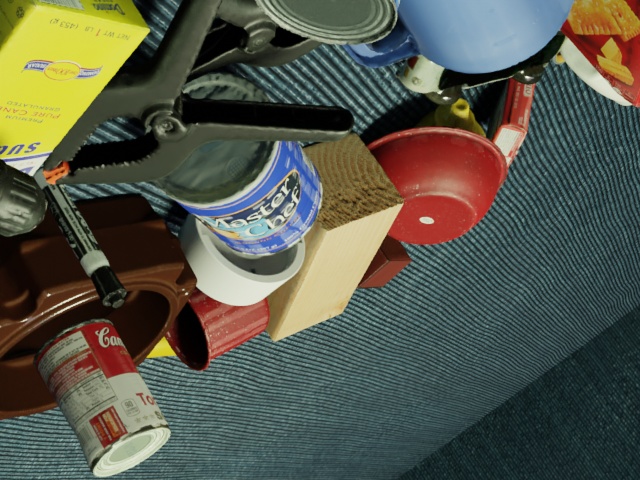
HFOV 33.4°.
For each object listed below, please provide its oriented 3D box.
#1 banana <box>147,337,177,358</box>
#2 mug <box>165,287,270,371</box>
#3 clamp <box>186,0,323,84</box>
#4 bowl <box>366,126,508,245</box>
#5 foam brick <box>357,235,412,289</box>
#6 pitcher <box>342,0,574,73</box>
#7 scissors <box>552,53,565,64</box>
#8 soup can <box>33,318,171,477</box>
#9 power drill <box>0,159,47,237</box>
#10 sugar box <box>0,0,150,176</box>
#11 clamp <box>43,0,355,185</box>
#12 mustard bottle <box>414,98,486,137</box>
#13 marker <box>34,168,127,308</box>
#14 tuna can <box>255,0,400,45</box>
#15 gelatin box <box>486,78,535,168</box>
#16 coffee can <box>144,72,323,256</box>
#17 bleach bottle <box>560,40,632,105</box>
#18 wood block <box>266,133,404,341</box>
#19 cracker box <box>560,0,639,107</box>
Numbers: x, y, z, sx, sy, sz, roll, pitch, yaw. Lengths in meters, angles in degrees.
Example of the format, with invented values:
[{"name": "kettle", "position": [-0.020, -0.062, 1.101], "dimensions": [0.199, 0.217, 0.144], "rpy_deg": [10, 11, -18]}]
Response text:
[{"name": "banana", "position": [-0.157, 0.113, 1.139], "dimensions": [0.070, 0.037, 0.197], "rpy_deg": [-39, 158, 11]}, {"name": "mug", "position": [-0.105, 0.060, 1.050], "dimensions": [0.081, 0.093, 0.117], "rpy_deg": [-26, 122, -33]}, {"name": "clamp", "position": [-0.051, -0.153, 0.725], "dimensions": [0.171, 0.039, 0.120], "rpy_deg": [-21, 160, -24]}, {"name": "bowl", "position": [0.105, -0.042, 1.043], "dimensions": [0.162, 0.055, 0.162], "rpy_deg": [0, 148, 0]}, {"name": "foam brick", "position": [0.050, 0.008, 1.159], "dimensions": [0.053, 0.078, 0.051], "rpy_deg": [-43, 158, 27]}, {"name": "pitcher", "position": [0.070, -0.204, 0.675], "dimensions": [0.242, 0.145, 0.149], "rpy_deg": [33, 71, -63]}, {"name": "scissors", "position": [0.245, -0.221, 1.036], "dimensions": [0.096, 0.016, 0.201], "rpy_deg": [-42, 157, 19]}, {"name": "soup can", "position": [-0.167, 0.120, 0.816], "dimensions": [0.068, 0.102, 0.068], "rpy_deg": [-29, 157, -13]}, {"name": "power drill", "position": [-0.278, -0.005, 0.617], "dimensions": [0.184, 0.057, 0.188], "rpy_deg": [26, 121, -35]}, {"name": "sugar box", "position": [-0.192, -0.086, 0.652], "dimensions": [0.176, 0.048, 0.093], "rpy_deg": [-47, 156, 26]}, {"name": "clamp", "position": [-0.092, -0.084, 0.712], "dimensions": [0.210, 0.036, 0.164], "rpy_deg": [-27, 133, 24]}, {"name": "mustard bottle", "position": [0.121, -0.081, 1.096], "dimensions": [0.096, 0.058, 0.192], "rpy_deg": [-16, 154, -17]}, {"name": "marker", "position": [-0.170, -0.002, 0.758], "dimensions": [0.020, 0.121, 0.020], "rpy_deg": [-29, 158, -14]}, {"name": "tuna can", "position": [0.006, -0.150, 0.621], "dimensions": [0.086, 0.033, 0.086], "rpy_deg": [12, 161, 4]}, {"name": "gelatin box", "position": [0.195, -0.119, 1.106], "dimensions": [0.089, 0.030, 0.073], "rpy_deg": [106, 0, -60]}, {"name": "coffee can", "position": [-0.063, -0.055, 0.827], "dimensions": [0.103, 0.103, 0.140], "rpy_deg": [-35, 159, 2]}, {"name": "bleach bottle", "position": [0.327, -0.193, 1.112], "dimensions": [0.103, 0.068, 0.250], "rpy_deg": [-44, 161, 20]}, {"name": "wood block", "position": [-0.007, 0.001, 1.044], "dimensions": [0.090, 0.090, 0.206], "rpy_deg": [-22, 156, -28]}, {"name": "cracker box", "position": [0.227, -0.219, 0.812], "dimensions": [0.072, 0.164, 0.213], "rpy_deg": [-34, 159, -6]}]
